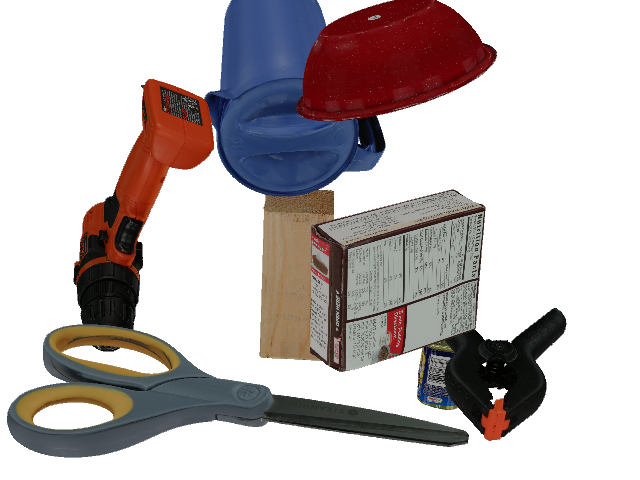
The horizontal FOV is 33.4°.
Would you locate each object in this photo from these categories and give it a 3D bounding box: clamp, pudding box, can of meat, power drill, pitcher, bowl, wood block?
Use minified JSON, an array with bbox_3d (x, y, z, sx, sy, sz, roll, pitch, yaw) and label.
[{"bbox_3d":[0.150,0.097,0.861,0.120,0.039,0.171,-2,32,1],"label":"clamp"},{"bbox_3d":[0.048,0.024,0.666,0.113,0.090,0.039,-16,28,-31],"label":"pudding box"},{"bbox_3d":[0.149,0.145,1.293,0.057,0.084,0.102,8,21,4],"label":"can of meat"},{"bbox_3d":[-0.150,-0.024,0.874,0.057,0.188,0.184,19,28,-24],"label":"power drill"},{"bbox_3d":[-0.031,-0.162,1.078,0.145,0.149,0.243,-19,39,9],"label":"pitcher"},{"bbox_3d":[0.051,-0.148,0.826,0.162,0.055,0.162,-16,22,6],"label":"bowl"},{"bbox_3d":[-0.032,0.043,1.394,0.090,0.206,0.091,3,23,-1],"label":"wood block"}]

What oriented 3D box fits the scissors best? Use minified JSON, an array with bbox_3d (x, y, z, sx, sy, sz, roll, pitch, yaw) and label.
[{"bbox_3d":[-0.047,0.078,0.459,0.202,0.016,0.096,15,31,24],"label":"scissors"}]
